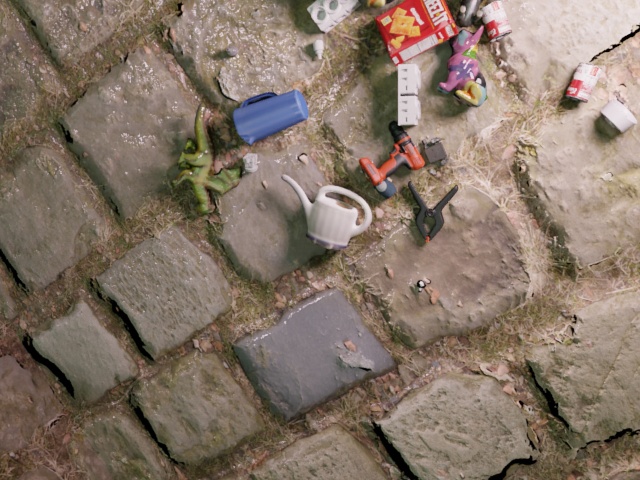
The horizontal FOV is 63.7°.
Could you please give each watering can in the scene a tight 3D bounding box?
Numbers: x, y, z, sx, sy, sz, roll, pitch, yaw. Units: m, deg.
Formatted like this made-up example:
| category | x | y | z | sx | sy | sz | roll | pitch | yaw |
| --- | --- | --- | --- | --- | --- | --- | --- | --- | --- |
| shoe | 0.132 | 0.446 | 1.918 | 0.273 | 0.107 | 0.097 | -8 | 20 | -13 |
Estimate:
| category | x | y | z | sx | sy | sz | roll | pitch | yaw |
| --- | --- | --- | --- | --- | --- | --- | --- | --- | --- |
| watering can | 0.005 | -0.091 | 1.798 | 0.348 | 0.105 | 0.221 | 19 | 106 | 11 |

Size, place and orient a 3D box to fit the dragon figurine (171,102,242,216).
| category | x | y | z | sx | sy | sz | roll | pitch | yaw |
| --- | --- | --- | --- | --- | --- | --- | --- | --- | --- |
| dragon figurine | -0.403 | -0.275 | 1.907 | 0.242 | 0.124 | 0.405 | 22 | 108 | -7 |
